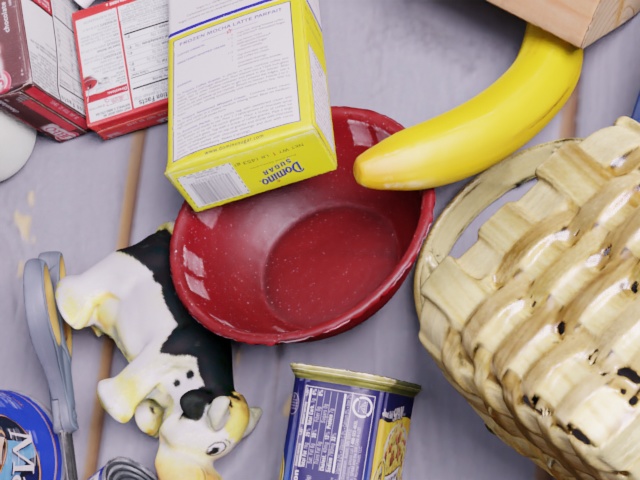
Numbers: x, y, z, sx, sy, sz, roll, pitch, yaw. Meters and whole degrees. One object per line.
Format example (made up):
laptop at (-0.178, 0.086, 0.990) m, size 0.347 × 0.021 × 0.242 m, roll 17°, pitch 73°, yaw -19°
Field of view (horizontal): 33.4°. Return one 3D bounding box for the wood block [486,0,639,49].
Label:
wood block at (0.094, -0.204, 0.612) m, size 0.206 × 0.090 × 0.091 m, roll 34°, pitch 133°, yaw 22°

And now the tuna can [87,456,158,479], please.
tuna can at (-0.106, 0.170, 0.615) m, size 0.034 × 0.086 × 0.086 m, roll -39°, pitch 69°, yaw 8°

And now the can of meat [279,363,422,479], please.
can of meat at (0.015, 0.114, 0.580) m, size 0.057 × 0.102 × 0.084 m, roll 7°, pitch 82°, yaw 18°

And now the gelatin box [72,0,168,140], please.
gelatin box at (-0.123, -0.119, 0.715) m, size 0.073 × 0.030 × 0.089 m, roll -15°, pitch 74°, yaw 13°

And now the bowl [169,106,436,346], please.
bowl at (-0.004, 0.001, 0.620) m, size 0.162 × 0.055 × 0.162 m, roll -13°, pitch 53°, yaw 17°

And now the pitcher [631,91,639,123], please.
pitcher at (0.256, -0.142, 0.539) m, size 0.145 × 0.149 × 0.243 m, roll 21°, pitch 88°, yaw 8°

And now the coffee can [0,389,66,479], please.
coffee can at (-0.231, 0.135, 0.634) m, size 0.103 × 0.140 × 0.103 m, roll -4°, pitch 77°, yaw 17°

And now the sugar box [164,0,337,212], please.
sugar box at (-0.044, -0.107, 0.649) m, size 0.093 × 0.048 × 0.176 m, roll -15°, pitch 50°, yaw 14°

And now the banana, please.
banana at (0.097, -0.080, 0.596) m, size 0.070 × 0.037 × 0.197 m, roll 24°, pitch 53°, yaw 25°

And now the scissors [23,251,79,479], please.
scissors at (-0.160, 0.098, 0.651) m, size 0.016 × 0.096 × 0.202 m, roll -8°, pitch 72°, yaw -4°

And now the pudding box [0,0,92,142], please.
pudding box at (-0.190, -0.132, 0.708) m, size 0.039 × 0.090 × 0.113 m, roll -15°, pitch 73°, yaw 13°
